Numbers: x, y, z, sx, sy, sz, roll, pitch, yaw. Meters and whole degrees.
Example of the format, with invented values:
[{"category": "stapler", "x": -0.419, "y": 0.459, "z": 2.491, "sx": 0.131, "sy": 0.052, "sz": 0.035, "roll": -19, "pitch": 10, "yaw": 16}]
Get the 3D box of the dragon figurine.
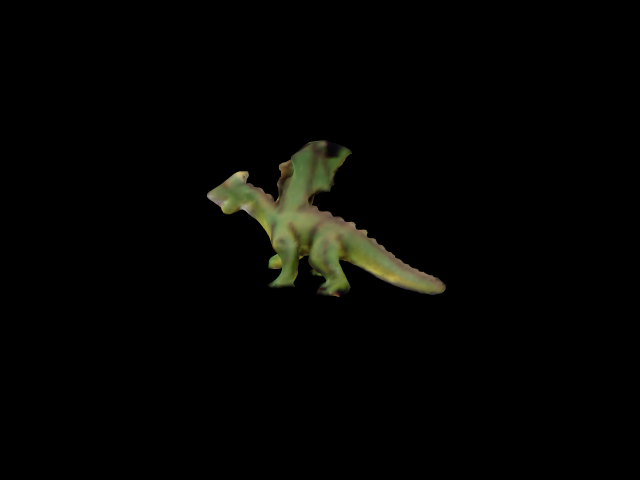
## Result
[{"category": "dragon figurine", "x": 0.003, "y": -0.043, "z": 0.850, "sx": 0.410, "sy": 0.241, "sz": 0.123, "roll": 3, "pitch": 8, "yaw": 18}]
